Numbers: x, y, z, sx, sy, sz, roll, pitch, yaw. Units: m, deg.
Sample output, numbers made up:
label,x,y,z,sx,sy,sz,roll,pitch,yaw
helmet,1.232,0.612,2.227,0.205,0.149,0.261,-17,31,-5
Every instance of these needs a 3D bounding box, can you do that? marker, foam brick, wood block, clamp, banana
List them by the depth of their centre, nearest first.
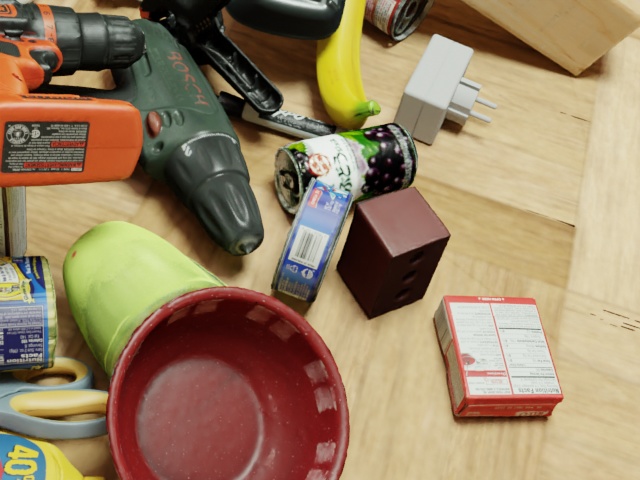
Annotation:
label,x,y,z,sx,sy,sz,roll,pitch,yaw
foam brick,0.052,0.009,0.777,0.052,0.078,0.051,-19,58,-25
clamp,-0.095,-0.179,0.854,0.039,0.120,0.172,-32,47,-29
marker,-0.032,-0.098,0.877,0.121,0.020,0.020,17,51,1
banana,0.025,-0.159,0.895,0.037,0.070,0.198,25,46,-35
wood block,0.181,-0.249,0.949,0.205,0.090,0.090,27,47,-23

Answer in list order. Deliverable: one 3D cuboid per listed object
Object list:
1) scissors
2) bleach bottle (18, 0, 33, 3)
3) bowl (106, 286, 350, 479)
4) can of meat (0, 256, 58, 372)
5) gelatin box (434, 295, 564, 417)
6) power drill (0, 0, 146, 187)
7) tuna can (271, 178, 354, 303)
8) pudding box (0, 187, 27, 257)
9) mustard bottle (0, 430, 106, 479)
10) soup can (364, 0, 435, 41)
label,x,y,z,sx,sy,sz,roll,pitch,yaw
scissors,-0.221,0.095,0.655,0.201,0.016,0.096,5,20,-13
bleach bottle,-0.340,-0.297,0.935,0.102,0.068,0.251,-21,58,-28
bowl,-0.063,0.113,0.663,0.161,0.055,0.162,9,72,-29
can of meat,-0.214,0.046,0.682,0.083,0.057,0.102,-2,20,-17
gelatin box,0.127,0.084,0.767,0.073,0.030,0.089,2,53,-13
power drill,-0.182,-0.104,0.705,0.184,0.057,0.188,-6,34,-28
tuna can,-0.005,0.001,0.765,0.034,0.086,0.086,21,51,1
pudding box,-0.245,-0.026,0.714,0.090,0.114,0.039,14,51,-3
mustard bottle,-0.202,0.155,0.619,0.191,0.058,0.096,5,40,-10
soup can,0.048,-0.237,0.972,0.102,0.069,0.068,37,54,17
